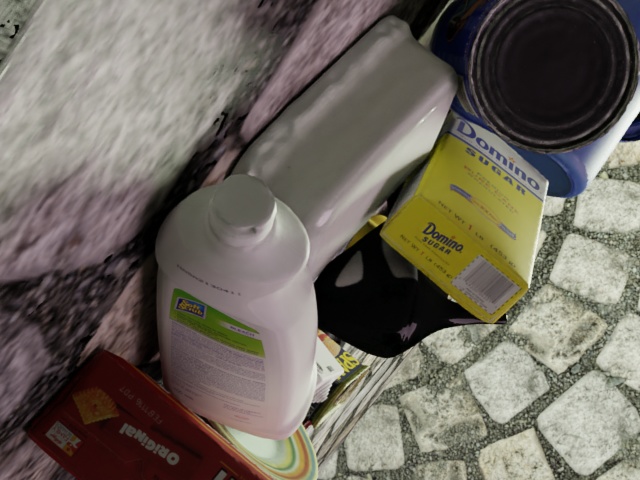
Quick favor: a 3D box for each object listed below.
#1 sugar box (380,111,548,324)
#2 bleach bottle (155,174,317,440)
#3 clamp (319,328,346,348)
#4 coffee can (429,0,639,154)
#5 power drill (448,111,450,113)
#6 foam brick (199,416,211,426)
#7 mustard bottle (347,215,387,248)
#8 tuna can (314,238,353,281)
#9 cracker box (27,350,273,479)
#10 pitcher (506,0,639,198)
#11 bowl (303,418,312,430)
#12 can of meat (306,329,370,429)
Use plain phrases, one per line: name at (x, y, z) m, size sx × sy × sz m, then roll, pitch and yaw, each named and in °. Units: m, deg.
sugar box at (0.104, -0.024, 0.724) m, size 0.048 × 0.093 × 0.176 m, roll -47°, pitch -173°, yaw 31°
bleach bottle at (-0.041, 0.039, 0.595) m, size 0.251 × 0.102 × 0.068 m, roll 105°, pitch 5°, yaw -64°
clamp at (0.026, 0.087, 1.165) m, size 0.120 × 0.039 × 0.172 m, roll -1°, pitch 131°, yaw -56°
coffee can at (0.131, -0.115, 0.685) m, size 0.103 × 0.102 × 0.140 m, roll -54°, pitch -170°, yaw 8°
power drill at (0.113, -0.058, 1.022) m, size 0.184 × 0.057 × 0.188 m, roll -29°, pitch 156°, yaw -55°
foam brick at (-0.063, 0.125, 0.840) m, size 0.051 × 0.078 × 0.053 m, roll -43°, pitch 167°, yaw -43°
mustard bottle at (0.030, 0.021, 0.934) m, size 0.096 × 0.058 × 0.191 m, roll -53°, pitch 169°, yaw 10°
tuna can at (-0.005, 0.001, 0.793) m, size 0.086 × 0.034 × 0.086 m, roll -50°, pitch 168°, yaw -15°
cracker box at (-0.078, 0.161, 0.669) m, size 0.072 × 0.164 × 0.214 m, roll -51°, pitch 169°, yaw -15°
pitcher at (0.245, -0.154, 0.935) m, size 0.242 × 0.149 × 0.145 m, roll -57°, pitch 167°, yaw -14°
bowl at (-0.070, 0.206, 1.087) m, size 0.162 × 0.055 × 0.162 m, roll -41°, pitch 171°, yaw -9°
can of meat at (-0.009, 0.128, 1.048) m, size 0.057 × 0.084 × 0.102 m, roll -56°, pitch 168°, yaw 18°
